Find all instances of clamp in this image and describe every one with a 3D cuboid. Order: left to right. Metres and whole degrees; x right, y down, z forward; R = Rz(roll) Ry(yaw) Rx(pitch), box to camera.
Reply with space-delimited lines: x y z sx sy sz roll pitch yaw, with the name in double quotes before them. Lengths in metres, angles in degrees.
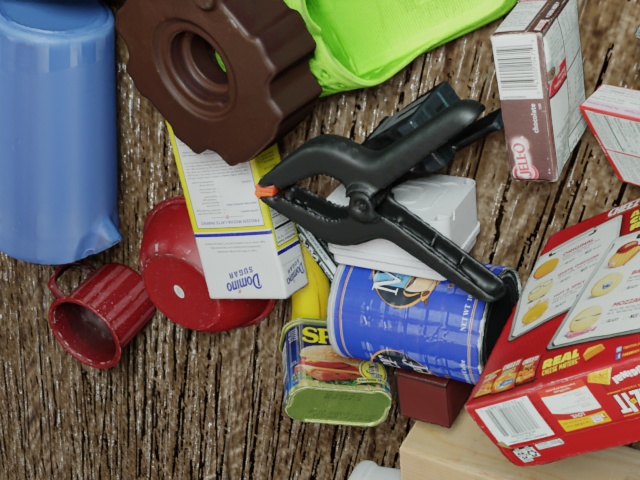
"clamp" 0.046 -0.026 0.820 0.210 0.036 0.164 1 120 34

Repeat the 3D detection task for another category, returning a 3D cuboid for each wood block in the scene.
"wood block" 0.187 0.225 0.986 0.206 0.090 0.091 13 129 25

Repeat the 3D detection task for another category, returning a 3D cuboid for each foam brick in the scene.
"foam brick" 0.107 0.121 0.967 0.053 0.078 0.051 11 129 29

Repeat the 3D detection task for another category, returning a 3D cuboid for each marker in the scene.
"marker" -0.006 0.001 0.972 0.121 0.020 0.020 54 135 6

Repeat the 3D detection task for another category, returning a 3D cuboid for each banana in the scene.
"banana" -0.018 0.057 1.032 0.070 0.037 0.198 28 136 43

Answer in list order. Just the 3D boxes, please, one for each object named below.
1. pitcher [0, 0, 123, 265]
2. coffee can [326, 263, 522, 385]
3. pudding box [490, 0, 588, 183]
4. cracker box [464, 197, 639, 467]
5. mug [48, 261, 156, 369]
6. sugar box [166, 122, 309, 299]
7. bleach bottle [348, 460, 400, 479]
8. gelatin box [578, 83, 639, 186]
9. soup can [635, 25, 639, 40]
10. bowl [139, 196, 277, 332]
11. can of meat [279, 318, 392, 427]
"pitcher" -0.259 -0.111 0.997 0.149 0.145 0.243 -1 129 -15
"coffee can" 0.090 0.063 0.915 0.140 0.102 0.103 9 127 27
"pudding box" 0.157 -0.110 0.751 0.039 0.089 0.113 5 124 27
"cracker box" 0.215 0.052 0.748 0.164 0.213 0.072 -27 108 43
"mug" -0.239 0.070 1.149 0.117 0.081 0.093 42 135 -2
"sugar box" -0.074 -0.035 0.964 0.093 0.048 0.176 -1 110 35
"bleach bottle" 0.153 0.283 1.073 0.251 0.068 0.102 -2 122 31
"gelatin box" 0.230 -0.068 0.740 0.073 0.030 0.089 52 170 -26
"soup can" 0.263 -0.115 0.693 0.102 0.068 0.069 50 134 -10
"bowl" -0.125 0.038 1.070 0.162 0.055 0.162 18 130 22
"can of meat" 0.014 0.124 0.997 0.102 0.084 0.057 5 132 -9
